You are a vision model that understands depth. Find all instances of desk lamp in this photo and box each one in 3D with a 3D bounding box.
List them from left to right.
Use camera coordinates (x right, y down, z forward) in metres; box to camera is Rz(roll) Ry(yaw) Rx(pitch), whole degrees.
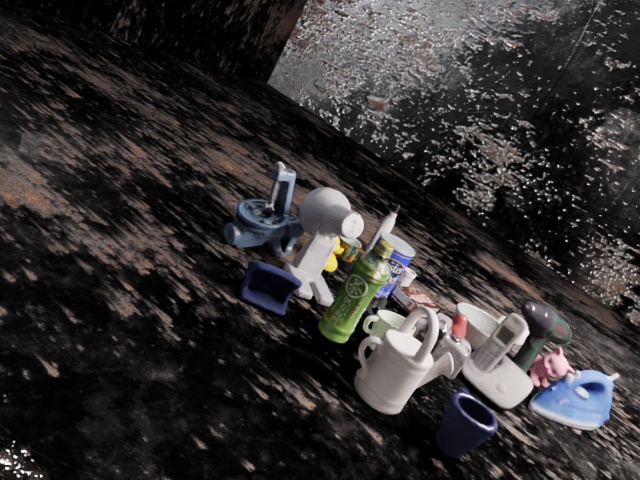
[{"bbox_3d":[0.012,0.005,1.288,0.118,0.213,0.202,20,21,-28],"label":"desk lamp"}]

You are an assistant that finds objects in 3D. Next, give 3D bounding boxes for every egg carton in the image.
[{"bbox_3d":[0.556,0.274,1.638,0.151,0.069,0.107,15,23,-38],"label":"egg carton"}]

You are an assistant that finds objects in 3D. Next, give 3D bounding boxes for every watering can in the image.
[{"bbox_3d":[0.155,0.204,1.015,0.173,0.194,0.100,14,24,-40],"label":"watering can"}]

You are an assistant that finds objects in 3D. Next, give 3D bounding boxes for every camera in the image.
[{"bbox_3d":[0.276,0.221,1.302,0.143,0.100,0.137,34,19,13],"label":"camera"}]

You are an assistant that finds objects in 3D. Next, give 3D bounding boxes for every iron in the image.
[{"bbox_3d":[0.619,0.366,1.380,0.259,0.141,0.118,16,23,-36],"label":"iron"}]

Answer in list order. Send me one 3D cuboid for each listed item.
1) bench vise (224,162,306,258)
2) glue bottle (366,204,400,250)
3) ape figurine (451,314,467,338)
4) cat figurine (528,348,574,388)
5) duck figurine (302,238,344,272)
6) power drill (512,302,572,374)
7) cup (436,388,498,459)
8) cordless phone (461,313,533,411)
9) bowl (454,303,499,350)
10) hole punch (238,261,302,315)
[{"bbox_3d":[-0.100,-0.075,1.316,0.121,0.219,0.208,39,20,24],"label":"bench vise"},{"bbox_3d":[0.195,-0.034,1.730,0.037,0.173,0.078,29,18,-4],"label":"glue bottle"},{"bbox_3d":[0.330,0.219,1.402,0.078,0.092,0.076,24,19,-17],"label":"ape figurine"},{"bbox_3d":[0.590,0.320,1.493,0.067,0.117,0.127,18,22,-33],"label":"cat figurine"},{"bbox_3d":[0.011,0.019,1.452,0.104,0.086,0.078,33,18,8],"label":"duck figurine"},{"bbox_3d":[0.520,0.253,1.416,0.230,0.208,0.075,15,23,-38],"label":"power drill"},{"bbox_3d":[0.242,0.321,1.000,0.092,0.095,0.117,25,19,-13],"label":"cup"},{"bbox_3d":[0.415,0.267,1.260,0.147,0.185,0.094,41,21,29],"label":"cordless phone"},{"bbox_3d":[0.412,0.242,1.495,0.168,0.074,0.167,27,19,-10],"label":"bowl"},{"bbox_3d":[-0.098,0.077,1.127,0.109,0.091,0.101,25,19,-15],"label":"hole punch"}]
